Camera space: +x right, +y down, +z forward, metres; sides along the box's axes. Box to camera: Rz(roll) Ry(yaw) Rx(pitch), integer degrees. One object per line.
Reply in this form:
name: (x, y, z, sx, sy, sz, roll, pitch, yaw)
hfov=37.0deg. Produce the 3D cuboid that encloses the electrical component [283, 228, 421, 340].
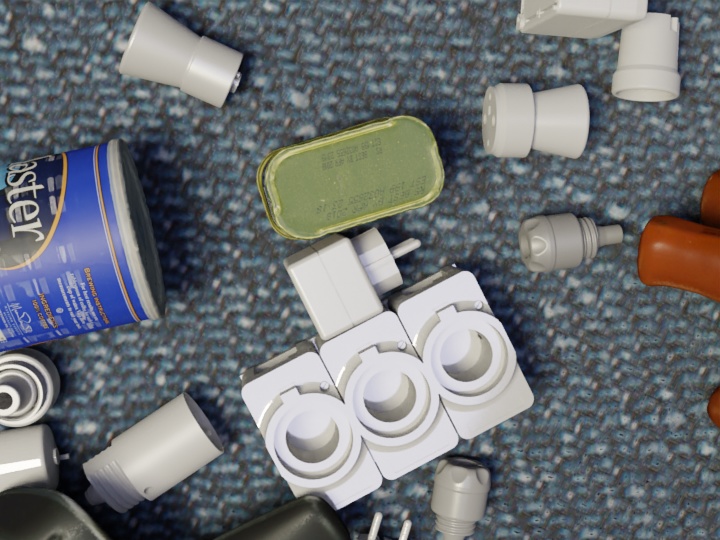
electrical component: (0.000, 0.000, 0.630, 0.077, 0.066, 0.047, -27, 97, -4)

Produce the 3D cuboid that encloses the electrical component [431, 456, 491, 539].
electrical component: (0.060, 0.149, 0.664, 0.035, 0.035, 0.061, 8, 96, -7)

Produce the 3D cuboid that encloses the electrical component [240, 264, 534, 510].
electrical component: (0.015, 0.071, 0.640, 0.150, 0.062, 0.089, -27, 97, -3)

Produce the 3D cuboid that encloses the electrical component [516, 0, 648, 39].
electrical component: (0.133, -0.171, 0.616, 0.061, 0.096, 0.061, 3, 94, -7)

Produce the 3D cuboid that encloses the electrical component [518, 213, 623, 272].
electrical component: (0.130, -0.018, 0.659, 0.061, 0.035, 0.035, -8, 95, -8)

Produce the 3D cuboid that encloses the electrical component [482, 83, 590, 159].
electrical component: (0.105, -0.089, 0.646, 0.055, 0.045, 0.045, 0, 94, -6)

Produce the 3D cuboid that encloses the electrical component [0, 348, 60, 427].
electrical component: (-0.198, 0.069, 0.617, 0.043, 0.062, 0.043, 0, 94, -6)

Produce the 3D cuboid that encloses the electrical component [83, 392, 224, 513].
electrical component: (-0.126, 0.113, 0.637, 0.081, 0.043, 0.043, -34, 97, -3)

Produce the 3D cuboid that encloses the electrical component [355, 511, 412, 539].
electrical component: (0.010, 0.185, 0.655, 0.083, 0.047, 0.075, 17, 93, -7)

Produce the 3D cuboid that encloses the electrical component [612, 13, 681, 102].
electrical component: (0.175, -0.129, 0.653, 0.040, 0.040, 0.046, 5, 88, -6)

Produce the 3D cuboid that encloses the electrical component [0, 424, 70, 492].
electrical component: (-0.213, 0.115, 0.630, 0.078, 0.040, 0.040, -9, 95, -5)

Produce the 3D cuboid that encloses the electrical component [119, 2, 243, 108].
electrical component: (-0.101, -0.121, 0.624, 0.065, 0.044, 0.044, 23, 92, -12)
